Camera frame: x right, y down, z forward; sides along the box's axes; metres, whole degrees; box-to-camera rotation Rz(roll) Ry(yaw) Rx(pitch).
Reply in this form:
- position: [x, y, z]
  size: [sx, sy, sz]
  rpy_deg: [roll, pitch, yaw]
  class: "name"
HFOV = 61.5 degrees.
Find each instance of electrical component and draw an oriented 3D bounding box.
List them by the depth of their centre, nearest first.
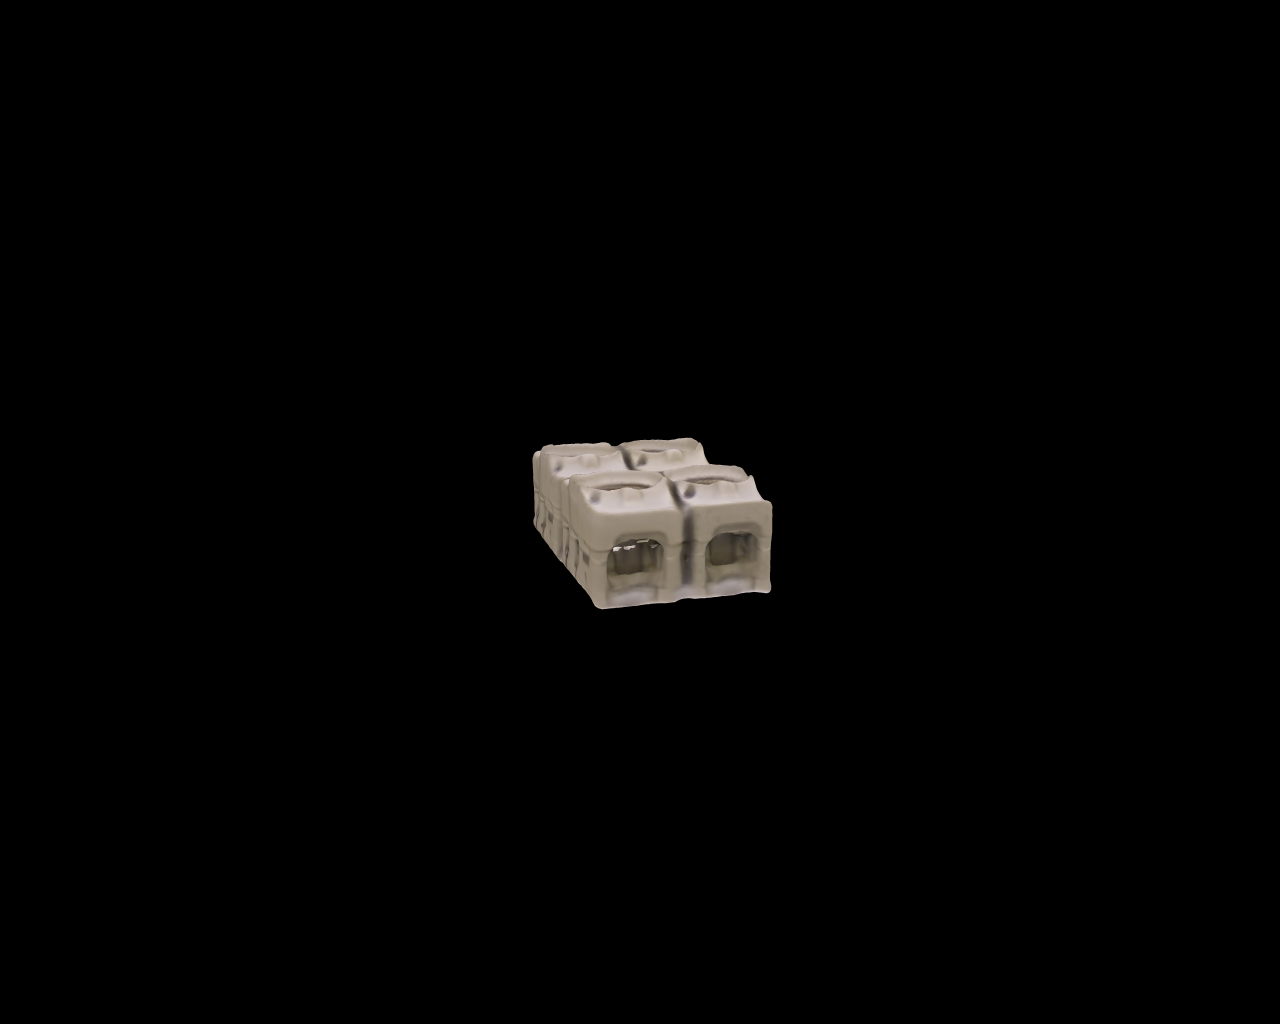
- position: [0.001, -0.003, 0.650]
  size: [0.105, 0.060, 0.186]
  rpy_deg: [-4, 15, -15]
  class: "electrical component"
